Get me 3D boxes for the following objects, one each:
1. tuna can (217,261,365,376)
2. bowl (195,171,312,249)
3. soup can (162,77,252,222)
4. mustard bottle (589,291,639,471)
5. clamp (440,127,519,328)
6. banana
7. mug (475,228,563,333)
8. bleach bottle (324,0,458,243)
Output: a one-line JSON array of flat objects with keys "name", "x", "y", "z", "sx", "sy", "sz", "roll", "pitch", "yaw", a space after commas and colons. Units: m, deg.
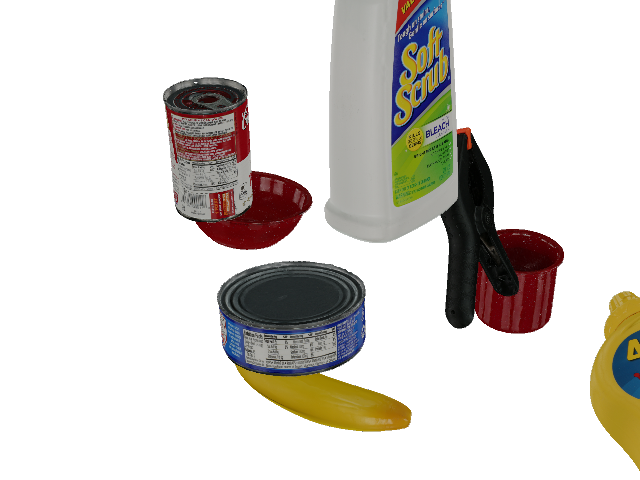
[{"name": "tuna can", "x": -0.016, "y": 0.044, "z": 0.620, "sx": 0.086, "sy": 0.034, "sz": 0.086, "roll": -2, "pitch": 23, "yaw": 1}, {"name": "bowl", "x": -0.093, "y": -0.032, "z": 1.320, "sx": 0.162, "sy": 0.055, "sz": 0.162, "roll": 4, "pitch": 25, "yaw": -2}, {"name": "soup can", "x": -0.091, "y": -0.074, "z": 0.878, "sx": 0.068, "sy": 0.102, "sz": 0.068, "roll": -1, "pitch": 31, "yaw": 0}, {"name": "mustard bottle", "x": 0.204, "y": 0.092, "z": 0.590, "sx": 0.096, "sy": 0.058, "sz": 0.191, "roll": -8, "pitch": 35, "yaw": -5}, {"name": "clamp", "x": 0.128, "y": -0.009, "z": 0.935, "sx": 0.039, "sy": 0.171, "sz": 0.120, "roll": -10, "pitch": 15, "yaw": 30}, {"name": "banana", "x": -0.015, "y": 0.109, "z": 0.853, "sx": 0.069, "sy": 0.037, "sz": 0.198, "roll": -24, "pitch": 31, "yaw": -30}, {"name": "mug", "x": 0.205, "y": 0.039, "z": 1.142, "sx": 0.093, "sy": 0.081, "sz": 0.117, "roll": -5, "pitch": 30, "yaw": -8}, {"name": "bleach bottle", "x": 0.045, "y": -0.130, "z": 0.717, "sx": 0.102, "sy": 0.251, "sz": 0.068, "roll": -28, "pitch": 36, "yaw": -36}]
